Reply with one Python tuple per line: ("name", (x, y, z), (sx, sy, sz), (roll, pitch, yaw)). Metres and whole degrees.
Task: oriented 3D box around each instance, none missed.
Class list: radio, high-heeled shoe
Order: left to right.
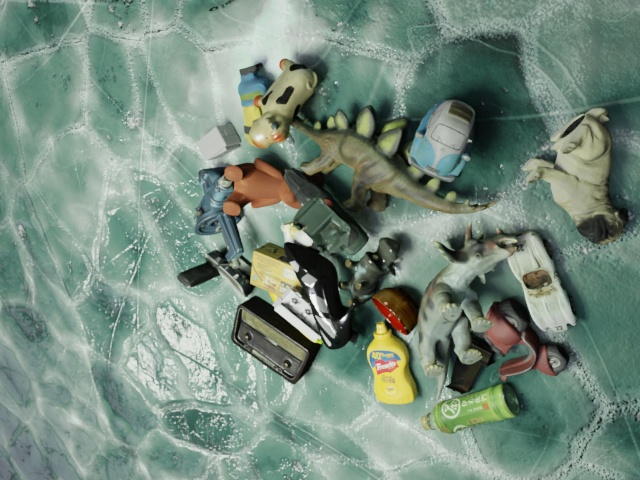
("radio", (-0.119, 0.259, 1.391), (0.230, 0.073, 0.131), (31, 121, 20))
("high-heeled shoe", (-0.013, 0.125, 1.201), (0.249, 0.086, 0.145), (45, 127, 23))

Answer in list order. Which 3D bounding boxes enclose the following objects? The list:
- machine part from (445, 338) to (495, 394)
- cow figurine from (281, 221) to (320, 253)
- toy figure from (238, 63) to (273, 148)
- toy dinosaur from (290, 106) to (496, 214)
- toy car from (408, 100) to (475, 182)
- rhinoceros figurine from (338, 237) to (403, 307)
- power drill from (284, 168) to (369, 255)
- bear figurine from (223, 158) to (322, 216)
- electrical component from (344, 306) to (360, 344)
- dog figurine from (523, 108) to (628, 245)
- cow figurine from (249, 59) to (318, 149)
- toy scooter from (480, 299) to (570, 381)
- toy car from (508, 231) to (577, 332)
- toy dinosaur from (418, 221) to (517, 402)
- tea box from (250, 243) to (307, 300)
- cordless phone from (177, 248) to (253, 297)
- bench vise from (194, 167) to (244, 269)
("machine part", (0.318, 0.270, 1.147), (0.084, 0.039, 0.138), (25, 117, 16))
("cow figurine", (-0.003, -0.003, 1.228), (0.168, 0.068, 0.098), (-1, 106, 32))
("toy figure", (-0.138, -0.297, 1.203), (0.089, 0.082, 0.180), (1, 113, 45))
("toy dinosaur", (0.116, -0.150, 1.081), (0.472, 0.105, 0.198), (36, 122, 17))
("toy car", (0.232, -0.191, 0.953), (0.109, 0.161, 0.103), (28, 155, 1))
("rhinoceros figurine", (0.113, 0.071, 1.163), (0.073, 0.112, 0.190), (64, 146, 34))
("power drill", (-0.001, -0.052, 1.074), (0.232, 0.207, 0.086), (45, 95, -4))
("bear figurine", (-0.101, -0.107, 1.200), (0.196, 0.132, 0.120), (16, 116, 12))
("electrical component", (0.048, 0.196, 1.282), (0.119, 0.048, 0.074), (25, 119, 22))
("dog figurine", (0.465, -0.102, 0.899), (0.190, 0.121, 0.172), (38, 127, -2))
("cow figurine", (-0.075, -0.271, 1.101), (0.127, 0.085, 0.195), (31, 85, 47))
("toy scooter", (0.382, 0.211, 1.064), (0.184, 0.075, 0.135), (46, 123, 4))
("toy car", (0.414, 0.081, 1.007), (0.073, 0.056, 0.201), (-22, 94, 35))
("toy dinosaur", (0.256, 0.142, 1.087), (0.131, 0.192, 0.404), (7, 132, -7))
("tea box", (-0.082, 0.084, 1.309), (0.170, 0.068, 0.098), (23, 118, 24))
("cordless phone", (-0.258, 0.098, 1.354), (0.147, 0.184, 0.088), (42, 119, 13))
("bench vise", (-0.233, -0.051, 1.312), (0.223, 0.129, 0.240), (-38, 68, 43))
